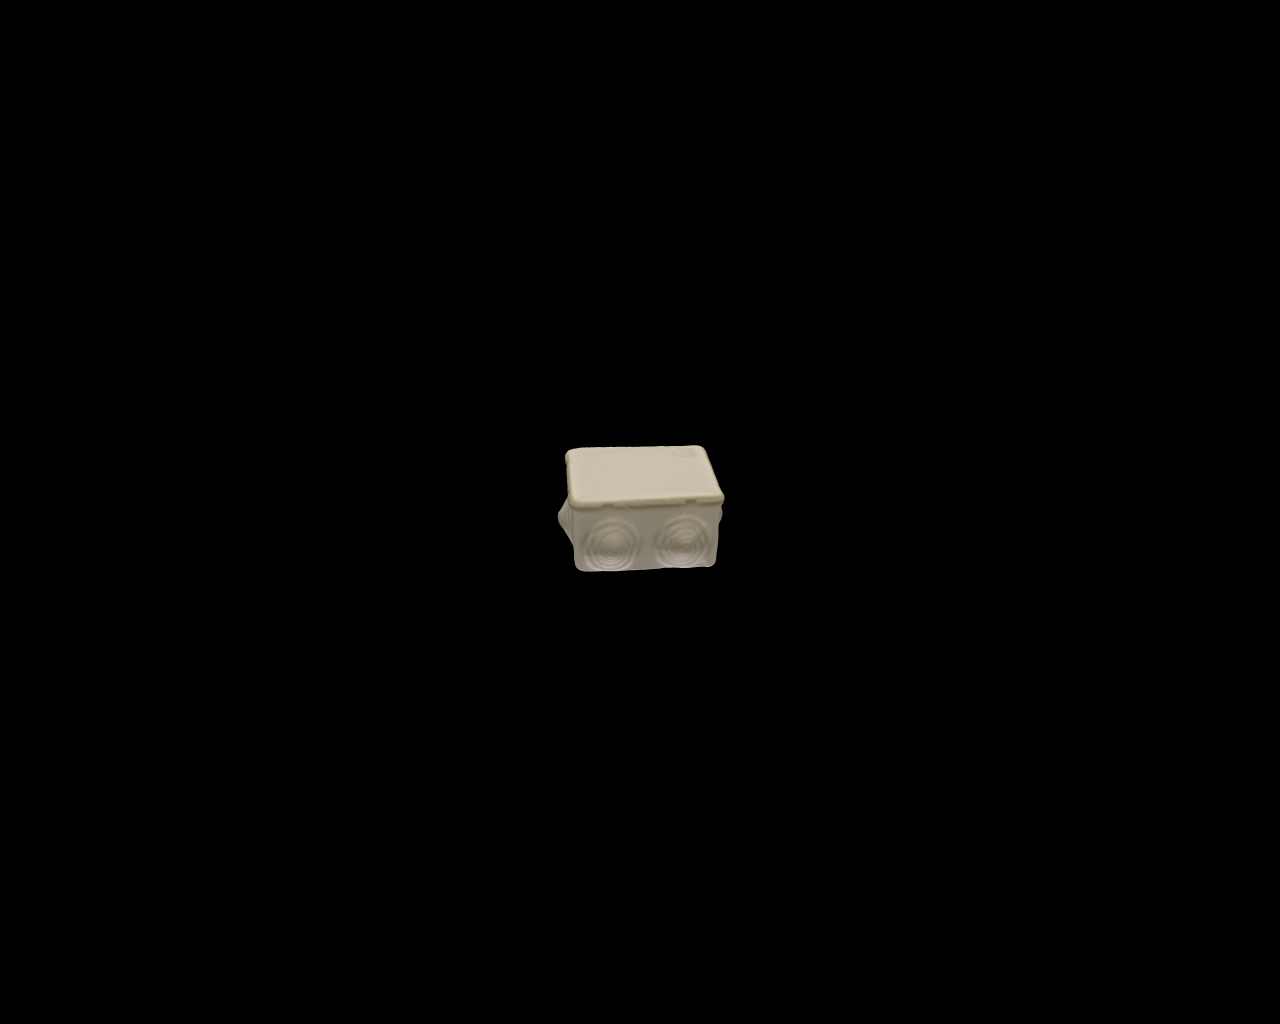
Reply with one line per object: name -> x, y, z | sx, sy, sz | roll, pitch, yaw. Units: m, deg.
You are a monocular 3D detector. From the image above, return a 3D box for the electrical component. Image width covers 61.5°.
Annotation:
electrical component -> 0.001, -0.003, 0.650 | 0.100, 0.048, 0.100 | -2, 24, -5
